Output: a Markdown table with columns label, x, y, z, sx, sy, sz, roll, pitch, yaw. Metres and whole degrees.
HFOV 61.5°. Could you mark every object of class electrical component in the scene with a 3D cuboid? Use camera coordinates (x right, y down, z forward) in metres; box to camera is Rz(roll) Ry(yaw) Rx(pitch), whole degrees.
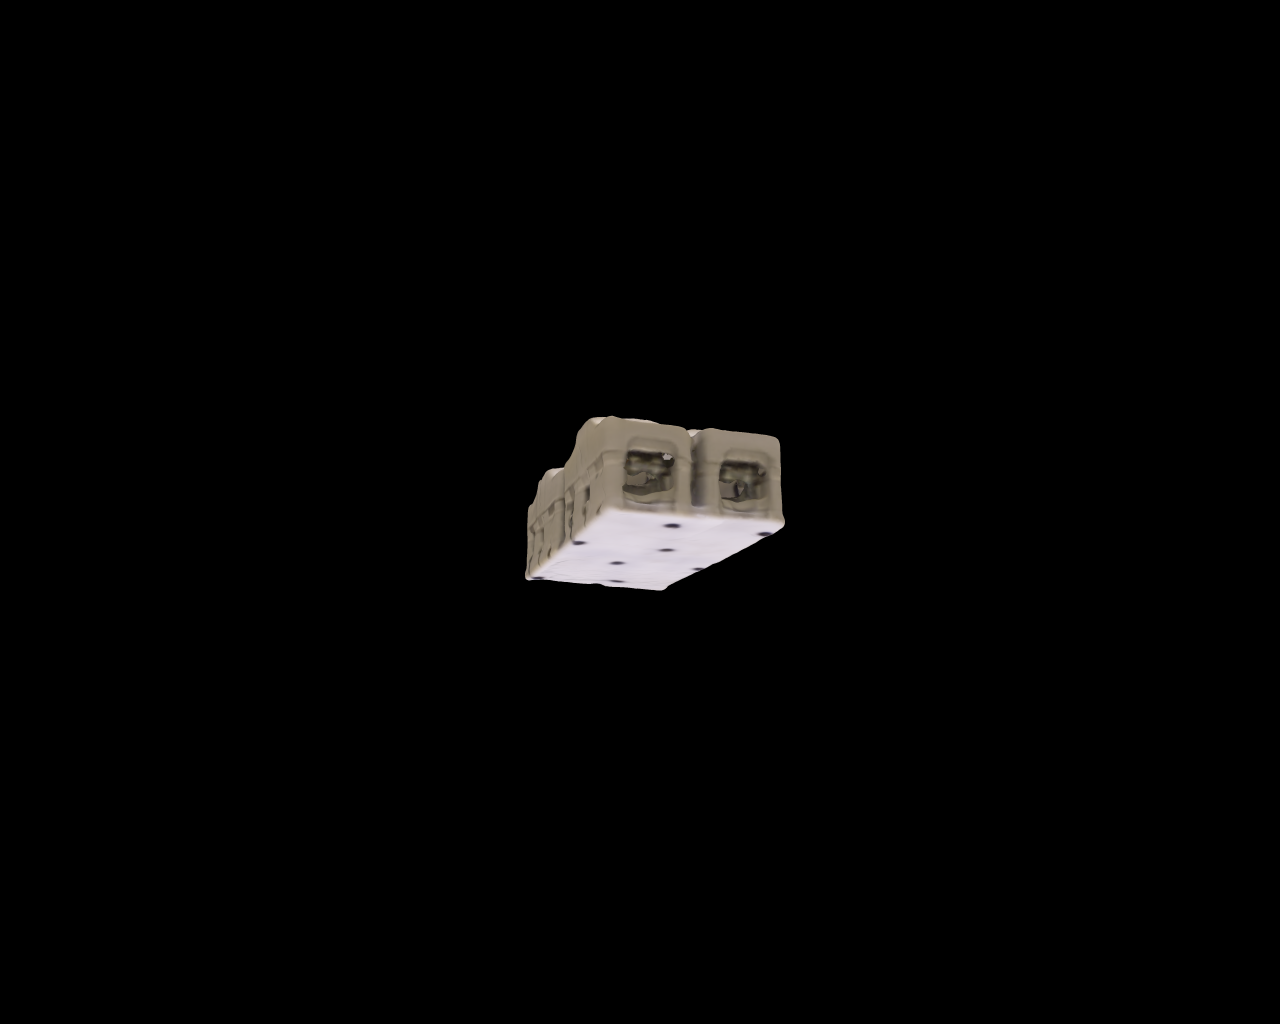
| label | x | y | z | sx | sy | sz | roll | pitch | yaw |
| --- | --- | --- | --- | --- | --- | --- | --- | --- | --- |
| electrical component | 0.001 | -0.003 | 0.650 | 0.105 | 0.060 | 0.186 | 6 | -17 | -19 |
